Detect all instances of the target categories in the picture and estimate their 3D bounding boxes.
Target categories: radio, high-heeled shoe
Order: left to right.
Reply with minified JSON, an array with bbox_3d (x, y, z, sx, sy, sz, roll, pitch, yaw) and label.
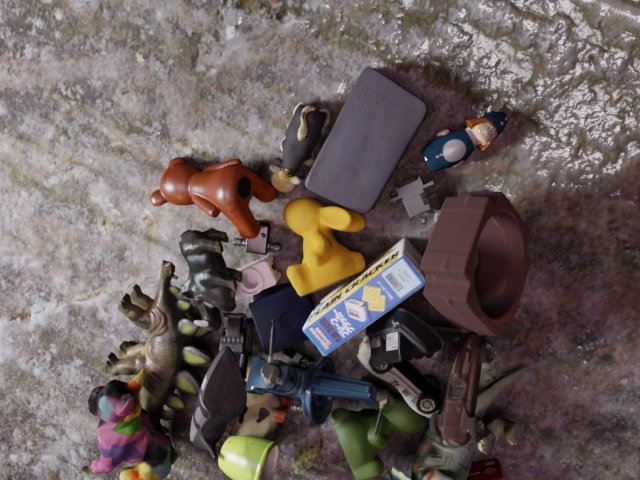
[{"bbox_3d":[-0.202,0.295,1.024,0.086,0.145,0.248,7,101,-25],"label":"high-heeled shoe"},{"bbox_3d":[0.080,-0.166,0.930,0.131,0.073,0.229,29,107,0],"label":"radio"}]

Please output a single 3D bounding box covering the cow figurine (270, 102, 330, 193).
[{"bbox_3d":[-0.039,-0.155,0.937,0.068,0.098,0.167,22,105,-4],"label":"cow figurine"}]

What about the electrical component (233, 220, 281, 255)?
[{"bbox_3d":[-0.118,-0.006,1.021,0.094,0.021,0.063,9,103,7],"label":"electrical component"}]

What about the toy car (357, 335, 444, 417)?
[{"bbox_3d":[0.155,0.256,1.011,0.202,0.073,0.056,42,113,-2],"label":"toy car"}]

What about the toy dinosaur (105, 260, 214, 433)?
[{"bbox_3d":[-0.315,0.244,1.068,0.199,0.105,0.470,17,116,0],"label":"toy dinosaur"}]

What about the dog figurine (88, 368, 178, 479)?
[{"bbox_3d":[-0.349,0.352,1.021,0.191,0.108,0.219,21,118,-8],"label":"dog figurine"}]

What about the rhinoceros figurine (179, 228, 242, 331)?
[{"bbox_3d":[-0.199,0.072,0.957,0.112,0.073,0.190,-9,109,1],"label":"rhinoceros figurine"}]

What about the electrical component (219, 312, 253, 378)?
[{"bbox_3d":[-0.158,0.202,1.025,0.048,0.074,0.119,1,75,8],"label":"electrical component"}]

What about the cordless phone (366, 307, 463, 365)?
[{"bbox_3d":[0.186,0.165,0.932,0.184,0.146,0.088,2,73,-20],"label":"cordless phone"}]

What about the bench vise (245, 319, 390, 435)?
[{"bbox_3d":[0.000,0.256,0.949,0.241,0.129,0.223,3,145,22],"label":"bench vise"}]

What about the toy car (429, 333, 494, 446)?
[{"bbox_3d":[0.251,0.258,0.952,0.089,0.202,0.053,-9,145,44],"label":"toy car"}]

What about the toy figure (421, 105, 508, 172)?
[{"bbox_3d":[0.250,-0.169,0.913,0.154,0.058,0.064,-28,136,12],"label":"toy figure"}]

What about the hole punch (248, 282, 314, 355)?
[{"bbox_3d":[-0.069,0.145,1.016,0.116,0.092,0.142,-17,96,8],"label":"hole punch"}]

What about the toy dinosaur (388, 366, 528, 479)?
[{"bbox_3d":[0.236,0.396,0.991,0.192,0.405,0.131,5,139,49],"label":"toy dinosaur"}]

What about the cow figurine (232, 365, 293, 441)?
[{"bbox_3d":[-0.124,0.325,1.068,0.127,0.085,0.194,21,109,2],"label":"cow figurine"}]

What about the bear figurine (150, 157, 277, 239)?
[{"bbox_3d":[-0.200,-0.082,0.981,0.196,0.120,0.131,1,149,34],"label":"bear figurine"}]

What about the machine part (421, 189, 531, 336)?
[{"bbox_3d":[0.256,0.037,0.872,0.087,0.201,0.201,6,63,43],"label":"machine part"}]

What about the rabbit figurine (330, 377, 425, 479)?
[{"bbox_3d":[0.113,0.346,1.037,0.170,0.121,0.159,-22,92,-6],"label":"rabbit figurine"}]

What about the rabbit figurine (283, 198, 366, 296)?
[{"bbox_3d":[-0.002,-0.003,0.960,0.162,0.122,0.173,-30,78,21],"label":"rabbit figurine"}]
